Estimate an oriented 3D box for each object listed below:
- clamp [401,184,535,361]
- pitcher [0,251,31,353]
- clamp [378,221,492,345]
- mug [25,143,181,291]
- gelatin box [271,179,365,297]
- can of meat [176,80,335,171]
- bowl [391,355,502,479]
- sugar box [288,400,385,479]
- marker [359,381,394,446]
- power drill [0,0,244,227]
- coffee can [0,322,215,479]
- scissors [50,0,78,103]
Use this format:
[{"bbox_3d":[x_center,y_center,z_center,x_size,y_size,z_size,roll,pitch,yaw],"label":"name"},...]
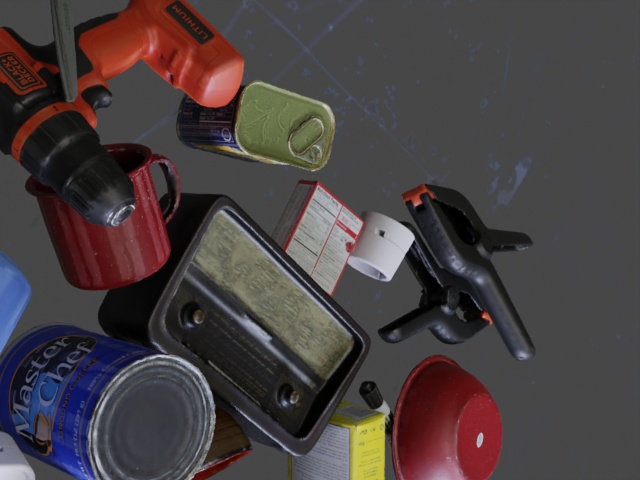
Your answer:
[{"bbox_3d":[0.160,0.005,1.093,0.209,0.036,0.164,45,37,-25],"label":"clamp"},{"bbox_3d":[-0.288,0.097,0.644,0.145,0.149,0.242,28,68,-2],"label":"pitcher"},{"bbox_3d":[0.117,0.050,1.077,0.171,0.039,0.120,13,81,-50],"label":"clamp"},{"bbox_3d":[-0.149,-0.021,0.785,0.117,0.093,0.081,-35,123,-39],"label":"mug"},{"bbox_3d":[-0.006,0.001,0.960,0.073,0.030,0.089,38,69,-38],"label":"gelatin box"},{"bbox_3d":[-0.053,-0.092,0.866,0.101,0.084,0.057,11,88,-43],"label":"can of meat"},{"bbox_3d":[0.140,0.199,1.087,0.161,0.055,0.162,1,88,-51],"label":"bowl"},{"bbox_3d":[0.014,0.236,0.967,0.048,0.094,0.176,-10,103,-40],"label":"sugar box"},{"bbox_3d":[0.069,0.184,1.062,0.020,0.020,0.121,-48,125,-28],"label":"marker"},{"bbox_3d":[-0.142,-0.103,0.740,0.187,0.184,0.057,-31,161,-43],"label":"power drill"},{"bbox_3d":[-0.157,0.119,0.758,0.102,0.141,0.103,-7,100,-43],"label":"coffee can"},{"bbox_3d":[-0.167,-0.180,0.736,0.096,0.016,0.202,-1,68,-57],"label":"scissors"}]
